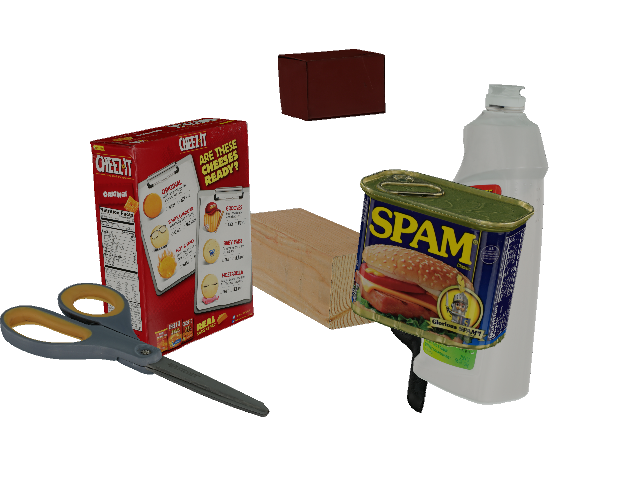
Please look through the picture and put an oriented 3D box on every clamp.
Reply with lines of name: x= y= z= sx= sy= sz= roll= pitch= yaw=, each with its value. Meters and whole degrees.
clamp: x=0.129 y=0.099 z=1.085 sx=0.120 sy=0.171 sz=0.039 roll=1 pitch=-45 yaw=-16

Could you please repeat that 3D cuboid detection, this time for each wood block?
wood block: x=-0.008 y=0.030 z=1.300 sx=0.090 sy=0.090 sz=0.206 roll=-7 pitch=18 yaw=-33

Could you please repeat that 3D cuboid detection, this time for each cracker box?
cracker box: x=-0.145 y=-0.006 z=1.076 sx=0.072 sy=0.214 sz=0.163 roll=9 pitch=18 yaw=35

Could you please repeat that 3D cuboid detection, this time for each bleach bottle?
bleach bottle: x=0.134 y=-0.001 z=0.868 sx=0.067 sy=0.251 sz=0.103 roll=-5 pitch=14 yaw=-34

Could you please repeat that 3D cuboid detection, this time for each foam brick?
foam brick: x=0.010 y=-0.132 z=0.904 sx=0.078 sy=0.051 sz=0.053 roll=-9 pitch=18 yaw=-26

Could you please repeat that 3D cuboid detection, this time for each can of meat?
can of meat: x=0.070 y=0.011 z=0.645 sx=0.102 sy=0.084 sz=0.057 roll=18 pitch=23 yaw=28

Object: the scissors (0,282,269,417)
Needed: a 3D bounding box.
scissors: x=-0.115 y=0.068 z=0.716 sx=0.202 sy=0.016 sz=0.096 roll=12 pitch=28 yaw=13
